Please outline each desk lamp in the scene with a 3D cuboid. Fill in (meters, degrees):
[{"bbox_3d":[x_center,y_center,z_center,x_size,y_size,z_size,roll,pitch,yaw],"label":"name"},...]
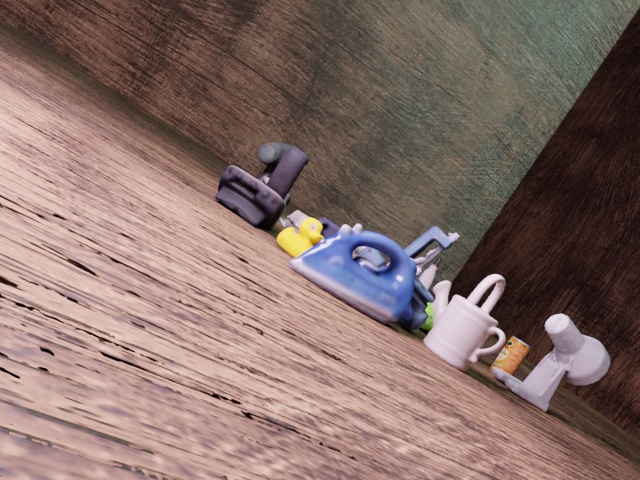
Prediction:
[{"bbox_3d":[0.549,0.289,1.341,0.204,0.213,0.117,32,4,-25],"label":"desk lamp"}]

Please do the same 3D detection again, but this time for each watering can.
[{"bbox_3d":[0.288,0.145,1.117,0.172,0.194,0.101,35,4,19],"label":"watering can"}]

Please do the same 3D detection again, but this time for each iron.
[{"bbox_3d":[0.079,0.044,1.025,0.259,0.141,0.118,31,4,-33],"label":"iron"}]

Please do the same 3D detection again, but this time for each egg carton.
[{"bbox_3d":[-0.032,-0.018,1.434,0.107,0.069,0.150,32,4,-18],"label":"egg carton"}]

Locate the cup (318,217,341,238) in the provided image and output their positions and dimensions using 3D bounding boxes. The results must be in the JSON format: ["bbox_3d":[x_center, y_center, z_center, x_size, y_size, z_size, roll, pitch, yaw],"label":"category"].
[{"bbox_3d":[0.012,0.005,1.325,0.091,0.095,0.118,36,5,37],"label":"cup"}]

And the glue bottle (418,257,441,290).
[{"bbox_3d":[0.301,0.124,1.665,0.037,0.173,0.078,33,4,-2],"label":"glue bottle"}]

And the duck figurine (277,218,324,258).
[{"bbox_3d":[-0.033,-0.007,1.156,0.078,0.086,0.104,30,5,-44],"label":"duck figurine"}]

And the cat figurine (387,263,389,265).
[{"bbox_3d":[0.148,0.081,1.325,0.127,0.117,0.067,37,5,40],"label":"cat figurine"}]

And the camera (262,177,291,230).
[{"bbox_3d":[-0.147,-0.105,1.329,0.137,0.101,0.143,32,4,-17],"label":"camera"}]

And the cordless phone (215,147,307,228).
[{"bbox_3d":[-0.124,-0.132,1.224,0.147,0.185,0.094,34,4,0],"label":"cordless phone"}]

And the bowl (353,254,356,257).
[{"bbox_3d":[0.074,0.031,1.686,0.167,0.074,0.167,33,4,-2],"label":"bowl"}]

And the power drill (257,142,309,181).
[{"bbox_3d":[-0.126,-0.174,1.560,0.075,0.208,0.230,35,4,18],"label":"power drill"}]

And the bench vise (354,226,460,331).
[{"bbox_3d":[0.171,0.046,1.175,0.207,0.219,0.121,34,4,4],"label":"bench vise"}]
